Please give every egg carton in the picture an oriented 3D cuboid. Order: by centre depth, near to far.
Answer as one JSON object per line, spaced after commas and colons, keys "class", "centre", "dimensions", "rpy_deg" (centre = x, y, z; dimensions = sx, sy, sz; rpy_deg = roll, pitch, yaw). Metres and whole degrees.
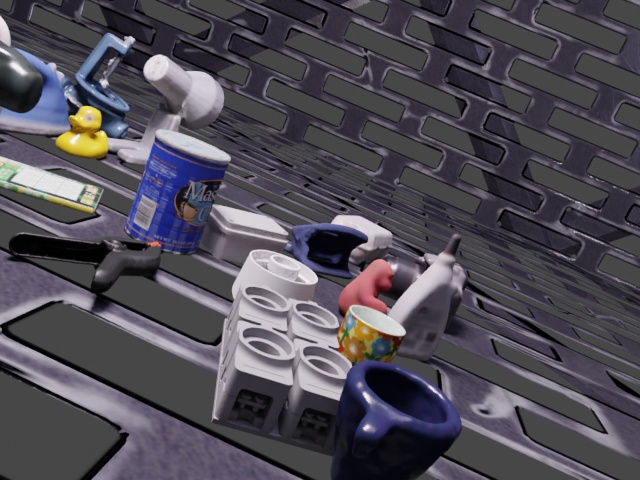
{"class": "egg carton", "centre": [0.077, -0.001, 1.130], "dimensions": [0.107, 0.069, 0.151], "rpy_deg": [29, 15, 23]}

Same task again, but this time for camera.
{"class": "camera", "centre": [0.164, 0.065, 0.953], "dimensions": [0.137, 0.101, 0.143], "rpy_deg": [22, 14, -4]}

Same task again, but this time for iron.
{"class": "iron", "centre": [-0.527, -0.268, 1.002], "dimensions": [0.118, 0.141, 0.259], "rpy_deg": [28, 14, 20]}

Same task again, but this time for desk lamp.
{"class": "desk lamp", "centre": [-0.311, -0.258, 1.166], "dimensions": [0.117, 0.213, 0.204], "rpy_deg": [29, 15, 22]}

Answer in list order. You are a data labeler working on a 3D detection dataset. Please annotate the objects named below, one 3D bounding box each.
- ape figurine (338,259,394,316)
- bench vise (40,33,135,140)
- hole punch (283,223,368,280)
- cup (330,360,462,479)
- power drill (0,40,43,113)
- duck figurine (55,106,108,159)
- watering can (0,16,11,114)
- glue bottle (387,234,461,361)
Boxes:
{"class": "ape figurine", "centre": [0.073, 0.071, 0.797], "dimensions": [0.076, 0.092, 0.078], "rpy_deg": [25, 14, 9]}
{"class": "bench vise", "centre": [-0.469, -0.326, 1.152], "dimensions": [0.208, 0.220, 0.121], "rpy_deg": [16, 15, -26]}
{"class": "hole punch", "centre": [0.009, 0.003, 0.953], "dimensions": [0.109, 0.091, 0.100], "rpy_deg": [14, 16, -35]}
{"class": "cup", "centre": [0.042, 0.154, 0.421], "dimensions": [0.091, 0.095, 0.118], "rpy_deg": [29, 14, 21]}
{"class": "power drill", "centre": [-0.430, -0.162, 0.613], "dimensions": [0.230, 0.208, 0.075], "rpy_deg": [20, 14, -11]}
{"class": "duck figurine", "centre": [-0.418, -0.197, 1.031], "dimensions": [0.077, 0.086, 0.105], "rpy_deg": [26, 14, 13]}
{"class": "watering can", "centre": [-0.496, -0.233, 0.805], "dimensions": [0.101, 0.194, 0.172], "rpy_deg": [20, 14, -14]}
{"class": "glue bottle", "centre": [0.141, 0.071, 0.736], "dimensions": [0.078, 0.173, 0.037], "rpy_deg": [17, 15, -24]}
